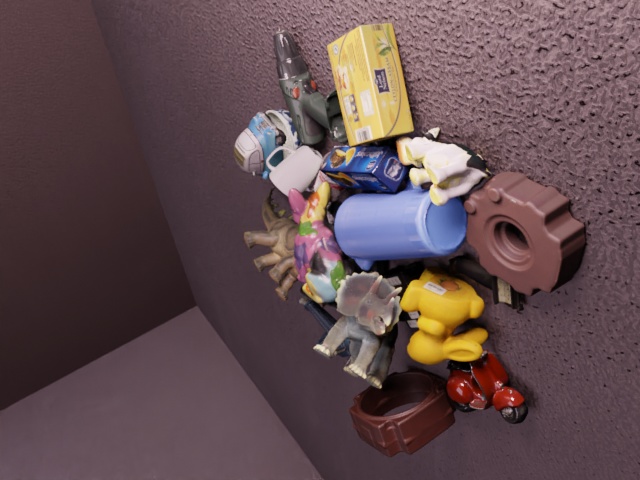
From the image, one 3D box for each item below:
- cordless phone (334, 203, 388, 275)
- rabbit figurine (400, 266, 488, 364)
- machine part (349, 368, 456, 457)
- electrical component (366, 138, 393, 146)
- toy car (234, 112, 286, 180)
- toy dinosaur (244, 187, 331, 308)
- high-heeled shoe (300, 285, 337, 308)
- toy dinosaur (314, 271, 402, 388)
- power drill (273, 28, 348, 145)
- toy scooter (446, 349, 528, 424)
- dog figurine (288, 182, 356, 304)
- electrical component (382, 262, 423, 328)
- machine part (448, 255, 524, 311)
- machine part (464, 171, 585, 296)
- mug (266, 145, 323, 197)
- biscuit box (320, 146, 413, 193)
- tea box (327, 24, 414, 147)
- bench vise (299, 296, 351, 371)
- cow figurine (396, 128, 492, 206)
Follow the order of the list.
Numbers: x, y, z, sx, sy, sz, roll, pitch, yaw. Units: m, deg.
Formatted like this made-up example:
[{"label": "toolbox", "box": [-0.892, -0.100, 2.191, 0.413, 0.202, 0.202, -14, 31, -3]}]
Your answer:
[{"label": "cordless phone", "box": [0.074, 0.012, 1.205, 0.184, 0.089, 0.146, -125, 20, -44]}, {"label": "rabbit figurine", "box": [0.221, 0.154, 0.971, 0.162, 0.122, 0.173, 23, 116, 15]}, {"label": "machine part", "box": [0.182, 0.377, 1.204, 0.201, 0.201, 0.087, 1, 112, 65]}, {"label": "electrical component", "box": [0.092, -0.200, 0.954, 0.102, 0.045, 0.078, 53, -176, 27]}, {"label": "toy car", "box": [-0.137, -0.197, 1.187, 0.109, 0.103, 0.161, 51, 157, 21]}, {"label": "toy dinosaur", "box": [-0.077, 0.003, 1.323, 0.472, 0.198, 0.104, 50, 158, 44]}, {"label": "high-heeled shoe", "box": [0.056, 0.129, 1.242, 0.249, 0.145, 0.086, -169, 81, -67]}, {"label": "toy dinosaur", "box": [0.107, 0.186, 1.091, 0.131, 0.192, 0.404, 27, 169, 23]}, {"label": "power drill", "box": [-0.012, -0.279, 1.033, 0.208, 0.086, 0.231, 31, 144, 45]}, {"label": "toy scooter", "box": [0.295, 0.260, 1.000, 0.184, 0.075, 0.135, -8, 109, 63]}, {"label": "dog figurine", "box": [-0.002, -0.003, 1.094, 0.192, 0.108, 0.219, -131, 29, -64]}, {"label": "electrical component", "box": [0.188, 0.115, 1.085, 0.134, 0.058, 0.115, 62, 159, -2]}, {"label": "machine part", "box": [0.270, 0.062, 0.879, 0.139, 0.039, 0.084, 26, 147, 52]}, {"label": "machine part", "box": [0.281, -0.006, 0.755, 0.179, 0.056, 0.179, 46, 153, 31]}, {"label": "mug", "box": [-0.053, -0.159, 1.150, 0.109, 0.107, 0.081, 43, -165, -11]}, {"label": "biscuit box", "box": [0.078, -0.130, 0.969, 0.062, 0.059, 0.203, 37, 171, -26]}, {"label": "tea box", "box": [0.079, -0.241, 0.852, 0.098, 0.068, 0.169, 1, 105, 58]}, {"label": "bench vise", "box": [0.037, 0.240, 1.446, 0.240, 0.129, 0.223, 47, 168, 0]}, {"label": "cow figurine", "box": [0.180, -0.123, 0.809, 0.167, 0.098, 0.068, -118, 9, -54]}]
